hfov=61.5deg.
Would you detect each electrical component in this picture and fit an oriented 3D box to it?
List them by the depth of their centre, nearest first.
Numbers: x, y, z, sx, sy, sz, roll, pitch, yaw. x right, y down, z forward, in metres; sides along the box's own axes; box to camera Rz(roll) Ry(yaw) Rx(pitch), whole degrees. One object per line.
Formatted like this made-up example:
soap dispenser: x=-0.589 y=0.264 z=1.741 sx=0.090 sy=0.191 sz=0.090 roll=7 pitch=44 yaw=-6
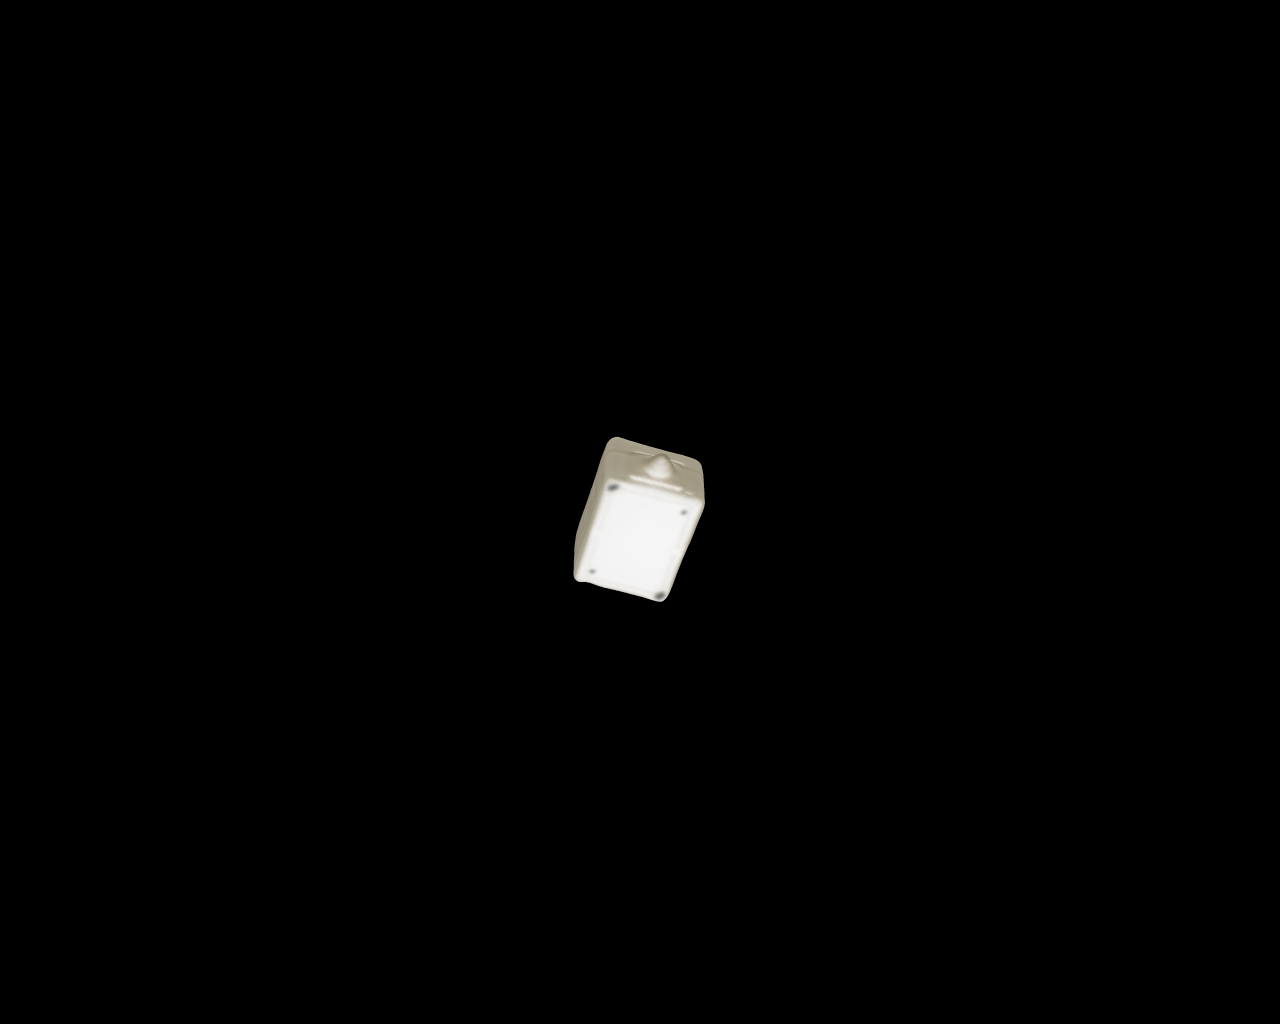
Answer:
electrical component: x=0.001 y=-0.003 z=0.650 sx=0.062 sy=0.096 sz=0.061 roll=15 pitch=32 yaw=-9
